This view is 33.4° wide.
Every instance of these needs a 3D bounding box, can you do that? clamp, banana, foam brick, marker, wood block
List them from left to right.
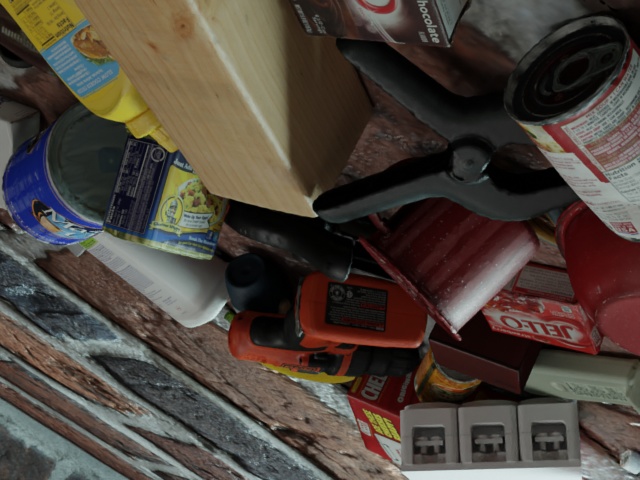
[{"bbox_3d":[-0.053,-0.113,0.616,0.090,0.090,0.206,14,154,31],"label":"wood block"},{"bbox_3d":[-0.021,0.126,1.156,0.198,0.037,0.069,11,152,35],"label":"banana"},{"bbox_3d":[-0.005,0.001,0.815,0.210,0.036,0.164,20,-176,34],"label":"clamp"},{"bbox_3d":[0.079,-0.060,0.602,0.171,0.039,0.120,1,129,4],"label":"clamp"},{"bbox_3d":[0.135,0.082,0.864,0.078,0.051,0.053,18,157,22],"label":"foam brick"},{"bbox_3d":[0.336,0.231,0.993,0.121,0.020,0.020,29,158,-3],"label":"marker"}]

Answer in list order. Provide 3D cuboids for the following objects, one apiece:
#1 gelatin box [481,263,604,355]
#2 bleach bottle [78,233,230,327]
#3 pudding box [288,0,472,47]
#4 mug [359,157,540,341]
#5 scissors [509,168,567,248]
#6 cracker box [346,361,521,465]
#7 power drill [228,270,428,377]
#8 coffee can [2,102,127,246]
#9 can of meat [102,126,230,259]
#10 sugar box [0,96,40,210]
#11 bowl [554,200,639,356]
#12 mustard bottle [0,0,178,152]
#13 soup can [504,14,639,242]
[{"bbox_3d":[0.161,0.048,0.789,0.089,0.030,0.073,12,153,34],"label":"gelatin box"},{"bbox_3d":[-0.203,-0.011,1.044,0.250,0.068,0.103,37,155,-14],"label":"bleach bottle"},{"bbox_3d":[0.017,-0.149,0.526,0.090,0.039,0.113,13,153,33],"label":"pudding box"},{"bbox_3d":[0.078,-0.004,0.680,0.117,0.081,0.093,46,179,-22],"label":"mug"},{"bbox_3d":[0.198,0.016,0.697,0.201,0.016,0.096,38,156,-23],"label":"scissors"},{"bbox_3d":[0.145,0.197,1.074,0.214,0.072,0.164,21,156,21],"label":"cracker box"},{"bbox_3d":[0.025,0.082,0.927,0.184,0.057,0.188,7,161,-15],"label":"power drill"},{"bbox_3d":[-0.198,-0.054,0.893,0.102,0.102,0.141,37,156,-21],"label":"coffee can"},{"bbox_3d":[-0.113,-0.034,0.816,0.058,0.084,0.101,15,179,33],"label":"can of meat"},{"bbox_3d":[-0.343,-0.100,0.986,0.176,0.048,0.093,22,122,19],"label":"sugar box"},{"bbox_3d":[0.214,0.031,0.632,0.162,0.055,0.162,17,154,8],"label":"bowl"},{"bbox_3d":[-0.144,-0.134,0.658,0.096,0.058,0.191,-15,117,51],"label":"mustard bottle"},{"bbox_3d":[0.149,-0.054,0.537,0.102,0.068,0.069,42,154,-30],"label":"soup can"}]
